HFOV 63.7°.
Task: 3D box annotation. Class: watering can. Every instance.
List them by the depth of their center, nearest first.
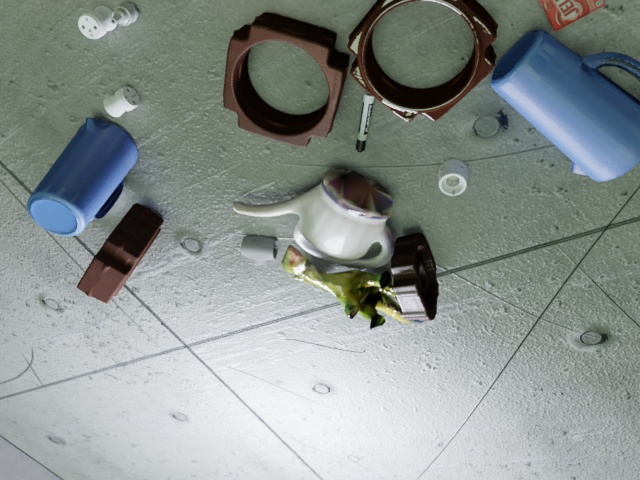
[{"bbox_3d":[0.003,-0.053,1.047,0.347,0.106,0.219,24,131,-6],"label":"watering can"}]

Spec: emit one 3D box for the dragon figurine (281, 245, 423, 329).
[{"bbox_3d":[0.059,0.106,1.149,0.244,0.123,0.405,20,170,38],"label":"dragon figurine"}]
